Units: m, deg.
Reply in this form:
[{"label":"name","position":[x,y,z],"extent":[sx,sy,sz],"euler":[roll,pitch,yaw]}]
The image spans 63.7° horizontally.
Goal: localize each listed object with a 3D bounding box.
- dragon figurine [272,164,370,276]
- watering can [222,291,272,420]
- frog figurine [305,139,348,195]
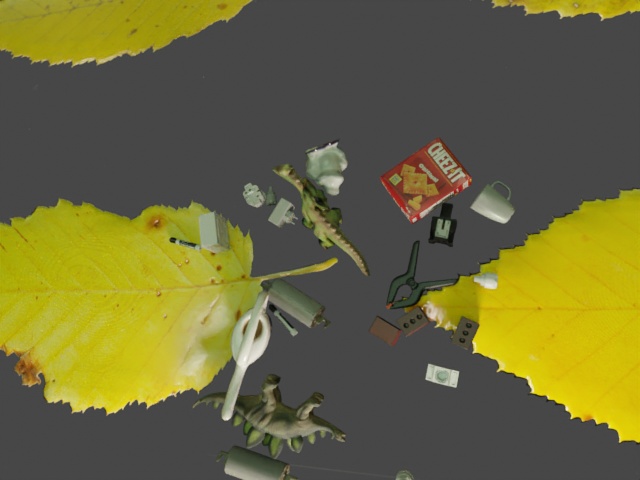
[{"label":"dragon figurine","position":[0.005,-0.075,1.493],"extent":[0.122,0.239,0.415],"euler":[-42,68,-2]},{"label":"watering can","position":[-0.208,0.313,1.458],"extent":[0.104,0.223,0.350],"euler":[17,81,0]},{"label":"frog figurine","position":[0.027,-0.215,1.593],"extent":[0.138,0.122,0.159],"euler":[-22,94,-28]}]
